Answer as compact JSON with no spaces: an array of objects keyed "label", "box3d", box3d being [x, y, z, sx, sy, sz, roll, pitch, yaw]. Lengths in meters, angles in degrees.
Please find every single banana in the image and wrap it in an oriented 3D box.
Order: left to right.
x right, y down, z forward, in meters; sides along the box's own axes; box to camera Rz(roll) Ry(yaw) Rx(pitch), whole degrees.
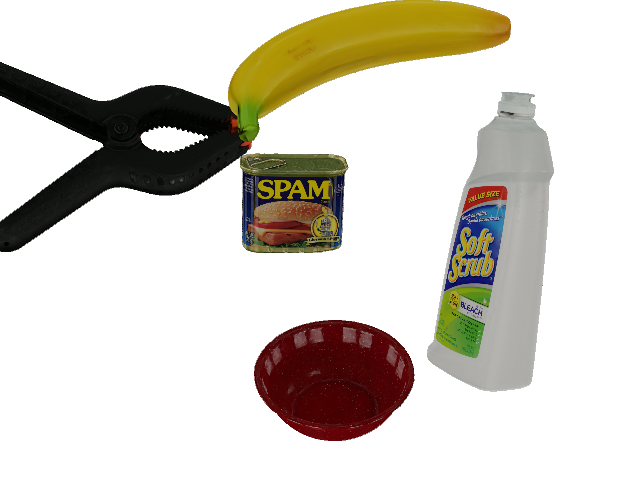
[{"label":"banana","box3d":[0.019,-0.107,0.625,0.197,0.070,0.037,-26,-31,-25]}]

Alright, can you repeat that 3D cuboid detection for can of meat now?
[{"label":"can of meat","box3d":[-0.027,-0.035,1.022,0.102,0.084,0.057,0,20,-5]}]

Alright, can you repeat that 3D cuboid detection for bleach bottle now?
[{"label":"bleach bottle","box3d":[0.152,-0.003,0.926,0.068,0.251,0.103,-3,15,-28]}]

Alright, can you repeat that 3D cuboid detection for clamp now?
[{"label":"clamp","box3d":[-0.152,-0.064,0.790,0.209,0.164,0.036,0,-31,-11]}]

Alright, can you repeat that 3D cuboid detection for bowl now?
[{"label":"bowl","box3d":[0.015,0.152,1.086,0.162,0.055,0.162,-1,35,1]}]
